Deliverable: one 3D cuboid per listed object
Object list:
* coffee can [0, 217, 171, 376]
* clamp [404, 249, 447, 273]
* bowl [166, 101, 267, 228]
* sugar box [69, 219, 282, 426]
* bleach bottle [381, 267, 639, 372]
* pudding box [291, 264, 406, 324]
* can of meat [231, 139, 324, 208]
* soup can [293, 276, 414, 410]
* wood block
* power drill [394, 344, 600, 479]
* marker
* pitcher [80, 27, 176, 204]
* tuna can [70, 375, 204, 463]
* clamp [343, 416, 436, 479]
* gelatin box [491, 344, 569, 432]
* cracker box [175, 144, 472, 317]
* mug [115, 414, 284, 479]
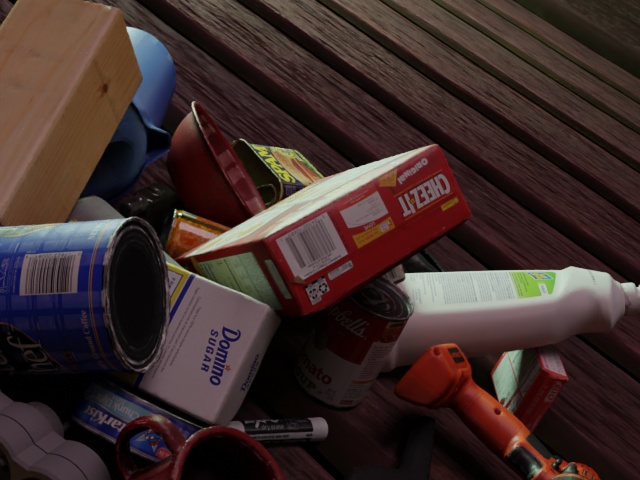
[{"bbox_3d":[-0.183,0.039,0.709,0.140,0.103,0.102,-3,21,14],"label":"coffee can"},{"bbox_3d":[0.081,0.000,1.111,0.171,0.039,0.120,46,19,-6],"label":"clamp"},{"bbox_3d":[-0.103,-0.053,1.037,0.162,0.055,0.162,60,5,-8],"label":"bowl"},{"bbox_3d":[-0.126,0.060,0.772,0.176,0.093,0.048,23,-12,16],"label":"sugar box"},{"bbox_3d":[0.174,0.067,0.985,0.251,0.068,0.102,-4,27,3],"label":"bleach bottle"},{"bbox_3d":[0.015,0.025,0.994,0.113,0.039,0.090,-20,27,-1],"label":"pudding box"},{"bbox_3d":[-0.045,-0.060,1.157,0.083,0.057,0.102,4,35,-45],"label":"can of meat"},{"bbox_3d":[0.026,0.084,0.899,0.068,0.102,0.068,21,26,-11],"label":"soup can"},{"bbox_3d":[-0.227,-0.085,0.833,0.090,0.091,0.206,14,60,14],"label":"wood block"},{"bbox_3d":[0.147,0.165,0.850,0.188,0.057,0.184,44,6,15],"label":"power drill"},{"bbox_3d":[-0.047,0.146,0.812,0.120,0.020,0.020,5,33,-37],"label":"marker"},{"bbox_3d":[-0.225,-0.136,1.058,0.149,0.145,0.242,46,18,-16],"label":"pitcher"},{"bbox_3d":[-0.121,0.123,0.715,0.086,0.033,0.086,25,-11,5],"label":"tuna can"},{"bbox_3d":[0.071,0.197,0.807,0.209,0.036,0.165,6,31,-43],"label":"clamp"},{"bbox_3d":[0.197,0.130,1.010,0.030,0.073,0.089,21,26,-13],"label":"gelatin box"},{"bbox_3d":[-0.006,0.001,0.859,0.164,0.214,0.072,-30,97,-25],"label":"cracker box"},{"bbox_3d":[-0.083,0.159,0.640,0.117,0.082,0.093,56,35,-4],"label":"mug"}]
